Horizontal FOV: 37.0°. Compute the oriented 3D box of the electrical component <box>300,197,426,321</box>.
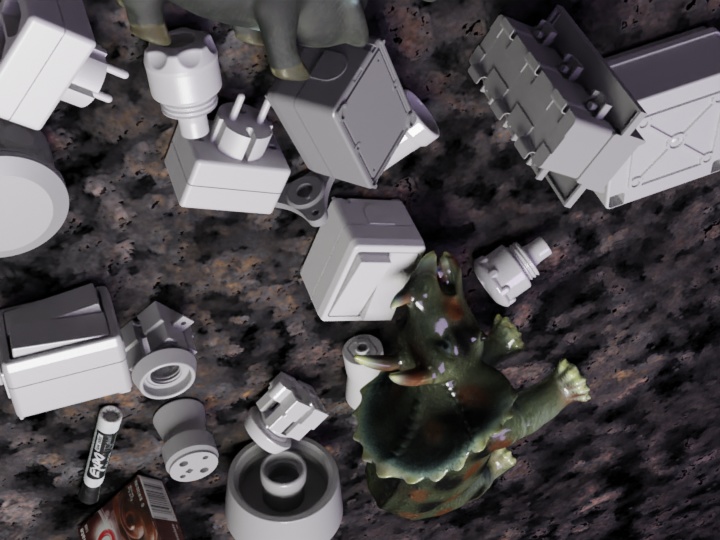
[{"bbox_3d":[0.000,0.000,0.811,0.062,0.061,0.096,0,135,-29],"label":"electrical component"}]

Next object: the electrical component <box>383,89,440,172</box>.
[{"bbox_3d":[0.025,-0.094,0.736,0.046,0.040,0.040,-35,141,20],"label":"electrical component"}]

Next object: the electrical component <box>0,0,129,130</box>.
[{"bbox_3d":[-0.168,-0.115,0.602,0.077,0.047,0.065,18,124,-41],"label":"electrical component"}]

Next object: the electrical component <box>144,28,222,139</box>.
[{"bbox_3d":[-0.103,-0.109,0.641,0.043,0.043,0.062,-15,128,-13],"label":"electrical component"}]

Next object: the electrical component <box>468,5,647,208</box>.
[{"bbox_3d":[0.124,-0.112,0.703,0.063,0.121,0.078,12,128,-34],"label":"electrical component"}]

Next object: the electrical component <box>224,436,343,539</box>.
[{"bbox_3d":[-0.068,0.195,0.961,0.108,0.108,0.060,-12,133,-16],"label":"electrical component"}]

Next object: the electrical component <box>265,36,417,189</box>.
[{"bbox_3d":[-0.011,-0.100,0.682,0.061,0.061,0.096,-60,149,-19],"label":"electrical component"}]

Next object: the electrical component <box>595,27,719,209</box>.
[{"bbox_3d":[0.223,-0.113,0.807,0.109,0.056,0.108,-19,141,-8],"label":"electrical component"}]

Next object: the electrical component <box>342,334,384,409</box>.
[{"bbox_3d":[0.006,0.087,0.930,0.044,0.044,0.065,-19,136,-9],"label":"electrical component"}]

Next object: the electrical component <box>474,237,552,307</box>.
[{"bbox_3d":[0.129,-0.003,0.892,0.062,0.048,0.048,-35,141,2],"label":"electrical component"}]

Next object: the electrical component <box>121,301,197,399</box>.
[{"bbox_3d":[-0.150,0.062,0.805,0.066,0.055,0.048,-38,140,15],"label":"electrical component"}]

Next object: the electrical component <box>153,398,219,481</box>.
[{"bbox_3d":[-0.145,0.142,0.897,0.045,0.055,0.045,-15,140,-13],"label":"electrical component"}]

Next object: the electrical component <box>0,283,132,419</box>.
[{"bbox_3d":[-0.215,0.055,0.753,0.096,0.061,0.061,-14,131,-15],"label":"electrical component"}]

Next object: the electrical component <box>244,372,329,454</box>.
[{"bbox_3d":[-0.066,0.125,0.930,0.055,0.048,0.066,-45,138,12],"label":"electrical component"}]

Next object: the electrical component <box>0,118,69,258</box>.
[{"bbox_3d":[-0.219,-0.050,0.644,0.080,0.051,0.080,-15,140,-13],"label":"electrical component"}]

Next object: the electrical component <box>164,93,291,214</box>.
[{"bbox_3d":[-0.079,-0.081,0.688,0.066,0.047,0.076,3,133,-31],"label":"electrical component"}]
